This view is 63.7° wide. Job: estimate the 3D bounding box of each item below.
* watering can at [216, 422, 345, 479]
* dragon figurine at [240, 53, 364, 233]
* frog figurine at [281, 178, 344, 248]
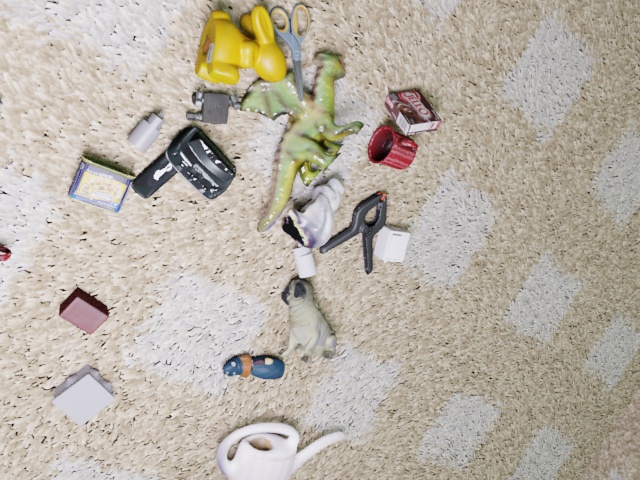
[{"bbox_3d":[-0.108,0.574,1.326,0.346,0.105,0.222,14,101,-28],"label":"watering can"},{"bbox_3d":[-0.067,-0.236,1.109,0.241,0.122,0.412,44,83,-12],"label":"dragon figurine"},{"bbox_3d":[0.004,-0.059,1.175,0.161,0.124,0.134,-34,152,-21],"label":"frog figurine"}]
